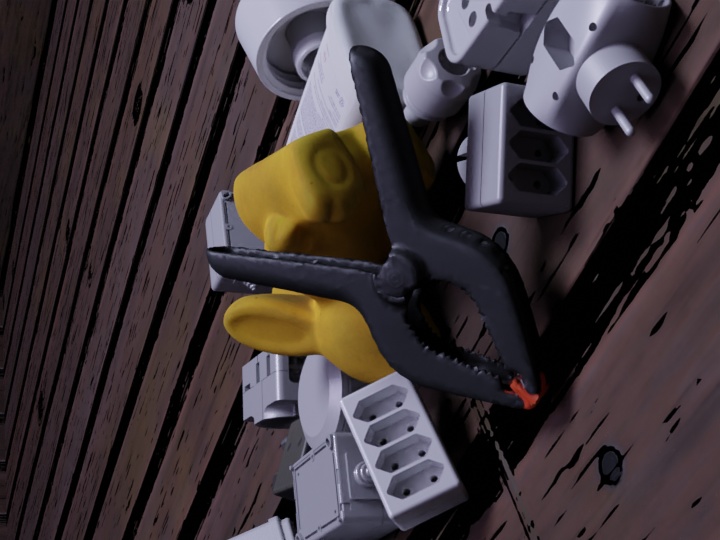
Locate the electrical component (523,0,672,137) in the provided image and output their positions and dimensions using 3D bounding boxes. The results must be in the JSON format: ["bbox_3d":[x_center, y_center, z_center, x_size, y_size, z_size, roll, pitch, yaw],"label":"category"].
[{"bbox_3d":[0.122,-0.098,0.528,0.079,0.043,0.077,-109,33,-43],"label":"electrical component"}]

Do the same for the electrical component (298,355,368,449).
[{"bbox_3d":[-0.010,0.091,0.780,0.080,0.051,0.080,-175,90,-66],"label":"electrical component"}]

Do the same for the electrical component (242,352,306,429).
[{"bbox_3d":[-0.061,0.099,0.894,0.089,0.050,0.055,142,129,-59],"label":"electrical component"}]

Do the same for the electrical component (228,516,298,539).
[{"bbox_3d":[-0.049,0.252,0.767,0.108,0.056,0.108,-114,1,-48],"label":"electrical component"}]

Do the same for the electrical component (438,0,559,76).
[{"bbox_3d":[0.092,-0.153,0.588,0.095,0.059,0.053,128,140,-51],"label":"electrical component"}]

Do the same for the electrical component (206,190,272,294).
[{"bbox_3d":[-0.107,-0.017,1.006,0.061,0.062,0.096,126,142,-49],"label":"electrical component"}]

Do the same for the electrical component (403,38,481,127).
[{"bbox_3d":[0.048,-0.117,0.700,0.062,0.043,0.043,129,140,-55],"label":"electrical component"}]

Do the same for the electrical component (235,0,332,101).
[{"bbox_3d":[-0.037,-0.179,0.833,0.108,0.108,0.060,-61,40,43],"label":"electrical component"}]

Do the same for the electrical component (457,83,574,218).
[{"bbox_3d":[0.081,-0.064,0.611,0.077,0.047,0.065,172,102,-66],"label":"electrical component"}]

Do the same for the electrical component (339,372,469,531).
[{"bbox_3d":[0.031,0.118,0.679,0.083,0.047,0.075,64,-179,29],"label":"electrical component"}]

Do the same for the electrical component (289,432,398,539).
[{"bbox_3d":[-0.002,0.150,0.735,0.096,0.061,0.061,133,136,-54],"label":"electrical component"}]
